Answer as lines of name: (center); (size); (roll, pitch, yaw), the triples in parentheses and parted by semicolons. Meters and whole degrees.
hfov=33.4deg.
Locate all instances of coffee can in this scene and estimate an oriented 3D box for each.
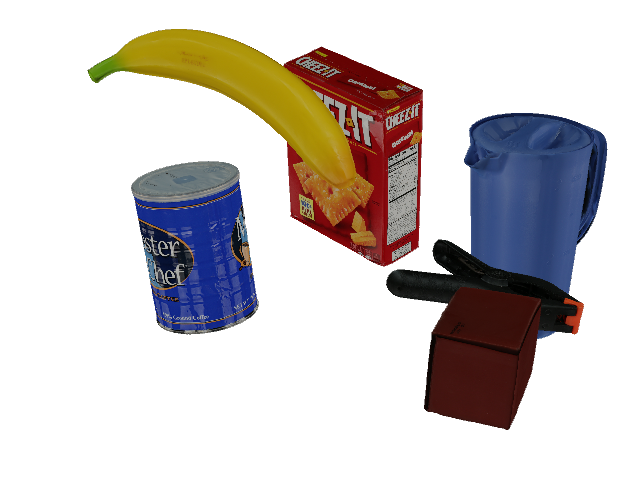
coffee can: (-0.120, 0.005, 1.029); (0.103, 0.140, 0.103); (-6, 20, 2)

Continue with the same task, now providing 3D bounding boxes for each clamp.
clamp: (0.156, 0.041, 0.976); (0.171, 0.039, 0.120); (17, 30, 15)

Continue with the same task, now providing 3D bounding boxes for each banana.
banana: (-0.056, -0.099, 0.727); (0.198, 0.069, 0.037); (23, -10, 10)

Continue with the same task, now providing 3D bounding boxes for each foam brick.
foam brick: (0.097, 0.067, 0.637); (0.053, 0.051, 0.078); (10, 22, 19)

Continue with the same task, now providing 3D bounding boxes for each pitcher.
pitcher: (0.239, -0.017, 1.208); (0.149, 0.243, 0.145); (6, 27, 14)

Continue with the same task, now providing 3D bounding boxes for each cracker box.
cracker box: (0.035, -0.096, 1.243); (0.072, 0.214, 0.164); (-30, 44, -33)
